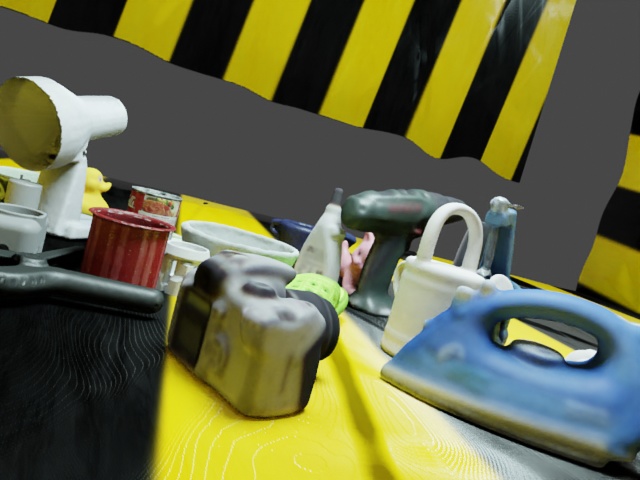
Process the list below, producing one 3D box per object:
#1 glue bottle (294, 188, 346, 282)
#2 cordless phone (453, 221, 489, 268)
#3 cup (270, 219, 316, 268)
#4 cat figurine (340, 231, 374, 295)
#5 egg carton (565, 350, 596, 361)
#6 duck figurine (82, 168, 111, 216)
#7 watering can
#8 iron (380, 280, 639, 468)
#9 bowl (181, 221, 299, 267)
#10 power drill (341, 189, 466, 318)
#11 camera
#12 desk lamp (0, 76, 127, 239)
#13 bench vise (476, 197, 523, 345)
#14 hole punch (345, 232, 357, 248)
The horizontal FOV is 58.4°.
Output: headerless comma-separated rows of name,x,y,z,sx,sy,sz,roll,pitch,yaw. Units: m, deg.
glue bottle,0.008,0.003,0.892,0.077,0.173,0.037,21,7,42
cordless phone,0.252,0.046,1.090,0.148,0.185,0.093,11,7,-39
cup,-0.048,0.015,1.022,0.117,0.095,0.092,18,6,26
cat figurine,0.071,0.039,1.005,0.067,0.118,0.127,12,7,-36
egg carton,0.343,0.176,0.639,0.150,0.069,0.107,17,6,16
duck figurine,-0.438,-0.093,1.062,0.105,0.086,0.077,11,7,-38
watering can,0.152,0.053,0.684,0.172,0.194,0.101,19,7,35
iron,0.199,0.107,0.547,0.258,0.141,0.119,17,6,10
bowl,-0.117,0.029,0.795,0.167,0.075,0.167,16,5,-1
power drill,0.124,0.015,0.912,0.230,0.208,0.075,12,7,-34
camera,-0.037,0.069,0.483,0.137,0.101,0.142,11,7,-42
desk lamp,-0.360,-0.114,0.819,0.117,0.213,0.204,17,6,17
bench vise,0.236,0.049,0.826,0.121,0.220,0.208,17,6,17
hole punch,0.007,0.015,1.200,0.109,0.091,0.100,12,6,-30
